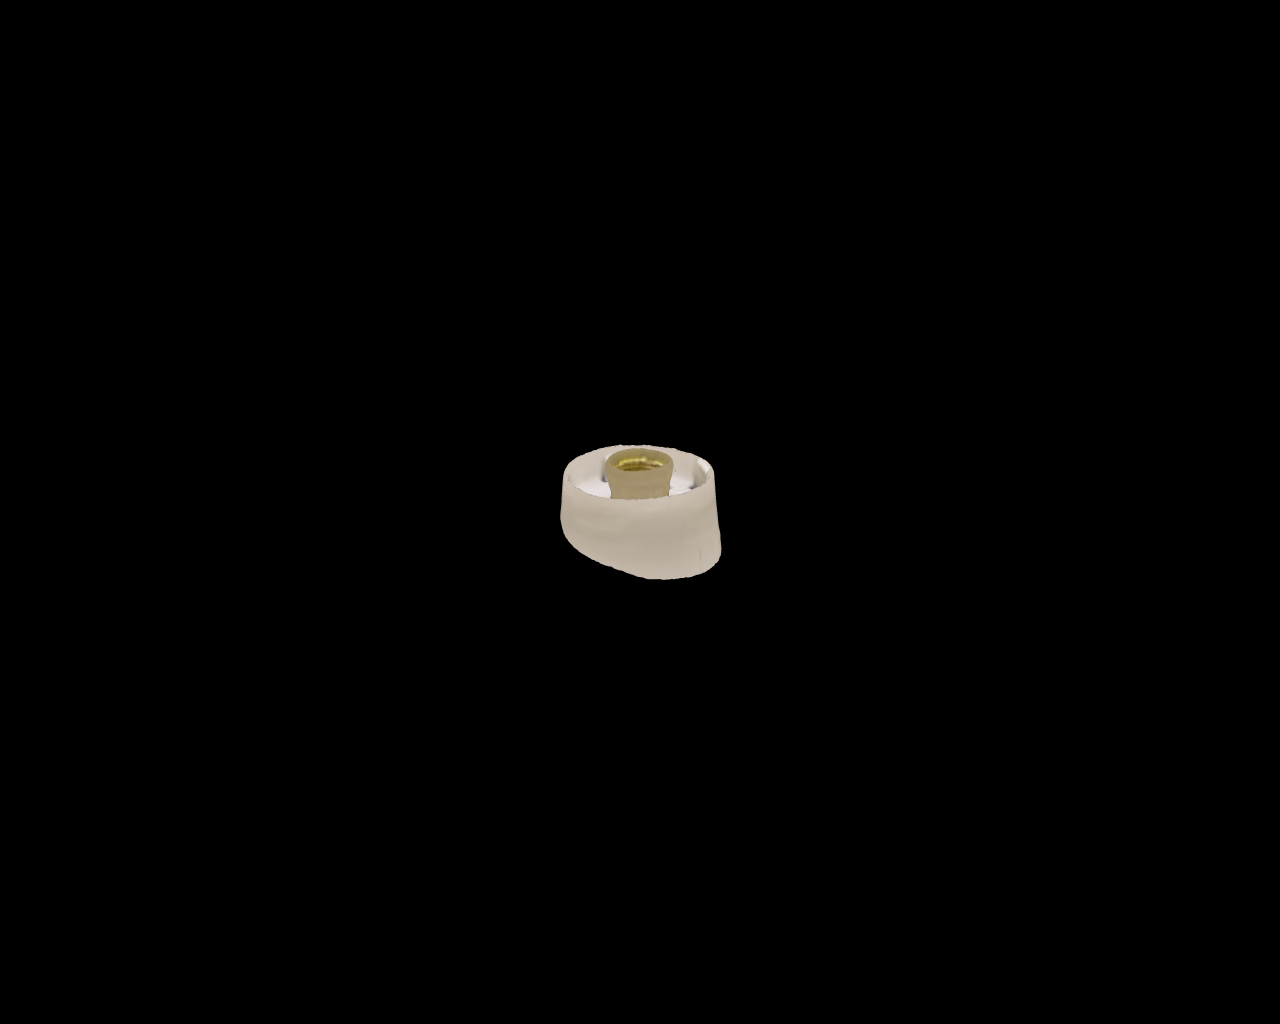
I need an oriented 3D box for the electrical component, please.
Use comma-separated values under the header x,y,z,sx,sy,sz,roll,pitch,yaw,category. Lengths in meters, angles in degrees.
x,y,z,sx,sy,sz,roll,pitch,yaw,category
0.001,-0.003,0.650,0.099,0.064,0.099,0,24,0,electrical component
